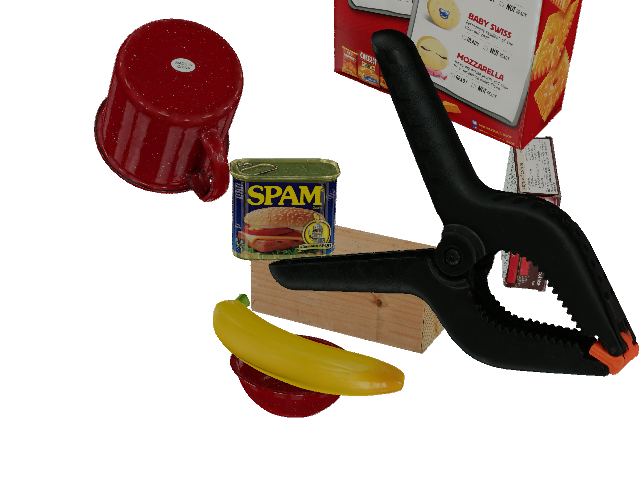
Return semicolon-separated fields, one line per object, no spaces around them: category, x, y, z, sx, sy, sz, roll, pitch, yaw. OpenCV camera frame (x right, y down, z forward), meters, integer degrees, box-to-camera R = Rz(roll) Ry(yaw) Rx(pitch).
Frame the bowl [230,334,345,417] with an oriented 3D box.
bowl;-0.035;0.178;1.352;0.162;0.055;0.162;4;21;-2

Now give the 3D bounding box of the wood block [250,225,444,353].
wood block;0.034;0.045;1.175;0.206;0.091;0.090;13;26;24

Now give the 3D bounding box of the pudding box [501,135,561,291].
pudding box;0.173;-0.025;0.888;0.039;0.090;0.113;5;31;3

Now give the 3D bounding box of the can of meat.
can of meat;-0.034;-0.029;0.998;0.102;0.084;0.057;0;21;-6

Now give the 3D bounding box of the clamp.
clamp;0.076;-0.005;0.564;0.210;0.165;0.036;29;26;25

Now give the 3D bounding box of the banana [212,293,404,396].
banana;-0.026;0.081;0.836;0.069;0.037;0.198;-27;36;-35

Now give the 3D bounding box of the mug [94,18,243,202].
mug;-0.092;-0.080;0.694;0.093;0.117;0.082;-20;-19;-25

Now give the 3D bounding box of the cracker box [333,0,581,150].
cracker box;0.093;-0.187;0.717;0.164;0.214;0.072;27;50;26
